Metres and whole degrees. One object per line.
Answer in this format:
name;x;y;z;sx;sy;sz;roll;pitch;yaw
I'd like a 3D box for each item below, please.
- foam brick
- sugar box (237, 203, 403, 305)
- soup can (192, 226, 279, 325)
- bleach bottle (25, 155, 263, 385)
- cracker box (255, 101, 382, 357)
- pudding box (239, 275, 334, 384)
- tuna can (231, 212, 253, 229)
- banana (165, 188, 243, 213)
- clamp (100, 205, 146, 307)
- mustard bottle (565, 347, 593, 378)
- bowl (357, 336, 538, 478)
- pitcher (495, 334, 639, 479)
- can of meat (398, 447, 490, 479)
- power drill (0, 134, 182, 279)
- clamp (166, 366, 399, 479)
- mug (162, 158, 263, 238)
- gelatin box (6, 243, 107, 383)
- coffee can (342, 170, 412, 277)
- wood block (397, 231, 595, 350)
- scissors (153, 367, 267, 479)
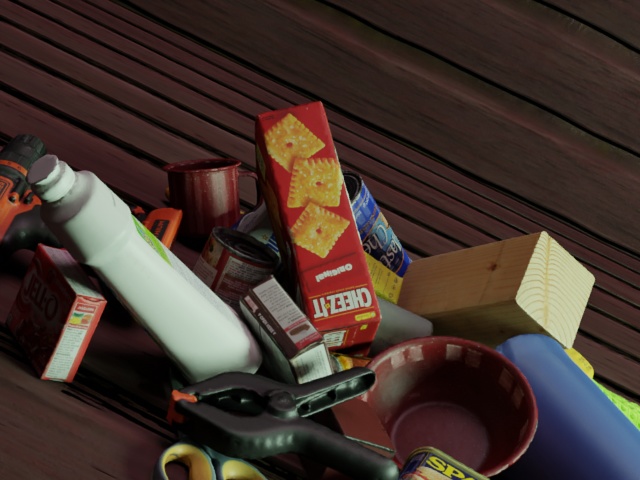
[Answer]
foam brick;0.018;0.164;0.861;0.051;0.053;0.078;20;14;-23
sugar box;-0.005;0.028;1.171;0.176;0.093;0.048;33;48;-16
soup can;-0.089;0.048;0.991;0.068;0.102;0.068;25;14;-7
bleach bottle;-0.141;0.023;0.830;0.103;0.068;0.250;43;-8;49
cracker box;-0.007;0.001;1.013;0.072;0.214;0.164;-12;-17;-6
pudding box;-0.023;0.098;0.916;0.090;0.039;0.113;47;-17;38
tuna can;-0.067;0.010;1.227;0.086;0.034;0.086;20;51;-27
banana;-0.108;-0.018;1.358;0.197;0.037;0.070;26;-7;-8
clamp;-0.218;0.004;1.060;0.165;0.036;0.209;31;18;15
mustard bottle;0.209;0.161;1.152;0.096;0.058;0.191;29;31;33
bowl;0.107;0.161;0.940;0.162;0.055;0.162;-2;43;1
pitcher;0.243;0.208;0.980;0.149;0.145;0.243;-8;32;-24
can of meat;0.097;0.214;0.818;0.102;0.057;0.083;29;17;13
power drill;-0.225;-0.020;0.970;0.187;0.057;0.184;17;37;-4
clamp;-0.024;0.137;0.785;0.171;0.039;0.120;-1;28;-17
mug;-0.125;-0.051;1.264;0.117;0.081;0.093;-6;13;-8
gelatin box;-0.204;0.055;0.817;0.030;0.073;0.089;15;18;-40
coffee can;0.036;0.004;1.245;0.140;0.103;0.103;57;-3;-30
wood block;0.177;0.066;1.150;0.090;0.090;0.207;39;-29;-23
scissors;-0.079;0.152;0.801;0.096;0.016;0.202;21;15;-7
